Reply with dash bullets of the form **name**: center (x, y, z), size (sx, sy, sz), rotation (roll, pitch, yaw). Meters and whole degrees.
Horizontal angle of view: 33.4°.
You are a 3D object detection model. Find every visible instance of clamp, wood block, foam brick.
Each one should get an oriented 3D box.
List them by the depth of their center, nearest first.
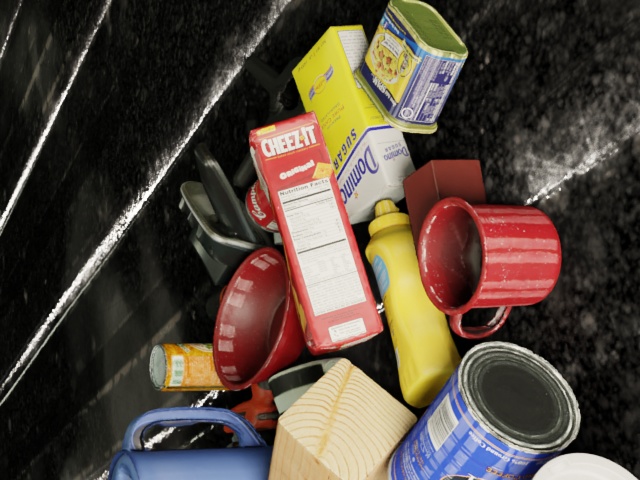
- **foam brick**: center (0.111, -0.026, 0.930), size (0.051, 0.052, 0.078), rotation (-35, 60, 58)
- **wood block**: center (0.013, 0.213, 0.994), size (0.090, 0.090, 0.206), rotation (38, 149, 19)
- **clamp**: center (-0.042, -0.146, 1.222), size (0.210, 0.036, 0.164), rotation (-4, 77, 58)

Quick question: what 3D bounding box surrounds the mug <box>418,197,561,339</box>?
- **mug**: center (0.135, 0.024, 0.855), size (0.093, 0.081, 0.117), rotation (30, 117, 58)

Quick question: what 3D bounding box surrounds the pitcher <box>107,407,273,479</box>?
- **pitcher**: center (-0.097, 0.268, 1.125), size (0.145, 0.242, 0.149), rotation (52, 134, 49)

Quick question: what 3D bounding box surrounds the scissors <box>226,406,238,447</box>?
- **scissors**: center (-0.088, 0.268, 1.337), size (0.096, 0.016, 0.202), rotation (49, -179, -7)

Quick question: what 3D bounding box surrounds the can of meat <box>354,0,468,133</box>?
- **can of meat**: center (0.083, -0.161, 0.977), size (0.102, 0.057, 0.084), rotation (61, 139, 42)

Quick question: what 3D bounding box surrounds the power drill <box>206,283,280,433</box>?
- **power drill**: center (-0.089, 0.140, 1.306), size (0.185, 0.057, 0.187), rotation (-23, 70, 60)

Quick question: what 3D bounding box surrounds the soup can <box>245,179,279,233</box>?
- **soup can**: center (-0.033, -0.058, 1.186), size (0.102, 0.068, 0.068), rotation (-40, 56, 55)

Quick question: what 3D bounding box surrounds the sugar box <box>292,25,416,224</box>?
- **sugar box**: center (0.033, -0.114, 1.061), size (0.093, 0.048, 0.176), rotation (-41, 62, 55)

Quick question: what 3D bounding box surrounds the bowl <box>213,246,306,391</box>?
- **bowl**: center (-0.056, 0.091, 1.173), size (0.162, 0.055, 0.162), rotation (-36, 45, 46)

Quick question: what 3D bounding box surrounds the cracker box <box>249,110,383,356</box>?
- **cracker box**: center (-0.007, 0.001, 1.035), size (0.164, 0.072, 0.214), rotation (99, 153, -82)

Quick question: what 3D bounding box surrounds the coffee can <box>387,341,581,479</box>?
- **coffee can**: center (0.127, 0.163, 0.851), size (0.140, 0.102, 0.103), rotation (-63, 38, 41)

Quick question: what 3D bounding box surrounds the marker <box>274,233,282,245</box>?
- **marker**: center (-0.051, -0.054, 1.272), size (0.020, 0.020, 0.121), rotation (-26, 67, 60)

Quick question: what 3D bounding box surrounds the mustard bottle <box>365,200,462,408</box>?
- **mustard bottle**: center (0.081, 0.050, 0.972), size (0.096, 0.058, 0.191), rotation (78, 178, -65)
